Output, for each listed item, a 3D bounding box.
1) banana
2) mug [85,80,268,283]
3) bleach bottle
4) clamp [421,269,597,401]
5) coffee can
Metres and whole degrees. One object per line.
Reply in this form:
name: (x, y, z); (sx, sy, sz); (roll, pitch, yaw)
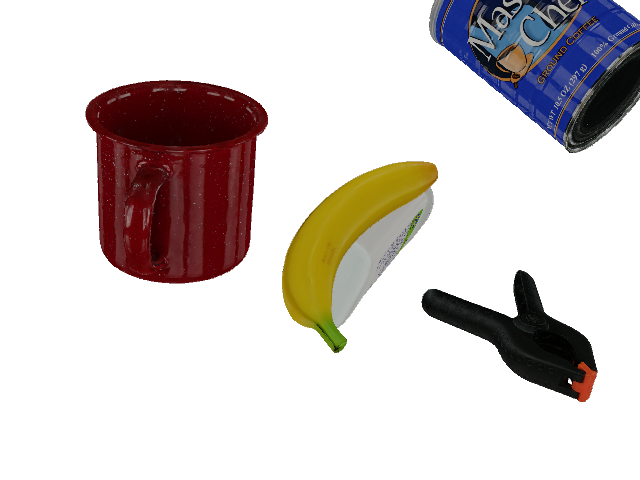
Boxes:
banana: (0.021, -0.002, 0.770); (0.069, 0.197, 0.037); (30, -38, 2)
mug: (-0.078, -0.025, 0.554); (0.093, 0.081, 0.117); (7, 29, 4)
bleach bottle: (0.056, -0.004, 1.073); (0.068, 0.103, 0.250); (35, 29, 10)
clamp: (0.185, 0.077, 0.936); (0.120, 0.039, 0.172); (-22, 42, -31)
coffee can: (0.164, -0.147, 0.781); (0.140, 0.103, 0.102); (45, 21, 23)
